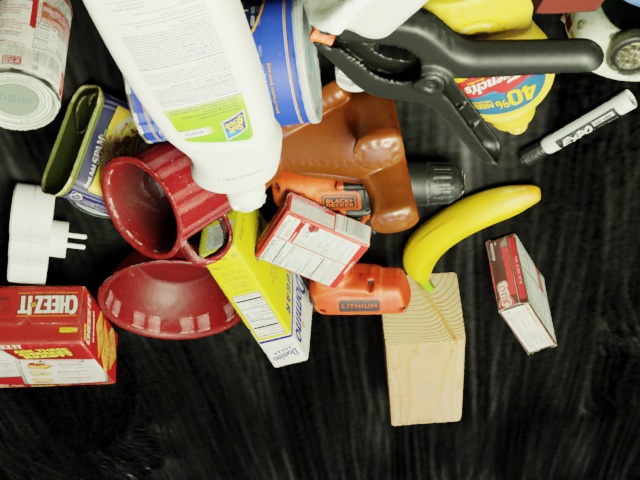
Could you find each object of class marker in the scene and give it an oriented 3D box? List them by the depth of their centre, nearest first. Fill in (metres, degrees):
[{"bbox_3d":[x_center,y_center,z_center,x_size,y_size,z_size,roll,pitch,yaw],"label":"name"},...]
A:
[{"bbox_3d":[0.234,-0.101,0.984,0.121,0.020,0.020,-30,137,35],"label":"marker"}]

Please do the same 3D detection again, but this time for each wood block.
[{"bbox_3d":[0.120,0.133,1.257,0.090,0.091,0.206,-5,145,3],"label":"wood block"}]

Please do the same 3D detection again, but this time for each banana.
[{"bbox_3d":[0.141,-0.008,1.102,0.069,0.037,0.198,9,146,-31],"label":"banana"}]

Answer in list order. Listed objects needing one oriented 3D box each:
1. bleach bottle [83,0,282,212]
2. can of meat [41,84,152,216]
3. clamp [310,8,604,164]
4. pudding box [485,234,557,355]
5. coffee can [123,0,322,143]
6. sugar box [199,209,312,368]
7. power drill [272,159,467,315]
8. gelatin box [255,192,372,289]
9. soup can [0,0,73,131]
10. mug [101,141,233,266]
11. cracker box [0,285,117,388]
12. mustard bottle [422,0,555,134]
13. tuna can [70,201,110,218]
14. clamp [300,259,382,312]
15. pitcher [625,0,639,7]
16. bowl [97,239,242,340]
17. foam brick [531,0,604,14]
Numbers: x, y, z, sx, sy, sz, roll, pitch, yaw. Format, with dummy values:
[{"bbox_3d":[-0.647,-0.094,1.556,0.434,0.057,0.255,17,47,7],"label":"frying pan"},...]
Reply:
[{"bbox_3d":[-0.092,-0.115,0.750,0.102,0.068,0.251,-9,135,9],"label":"bleach bottle"},{"bbox_3d":[-0.183,-0.073,0.933,0.083,0.102,0.058,23,172,-36],"label":"can of meat"},{"bbox_3d":[0.090,-0.127,0.831,0.210,0.036,0.165,15,150,-8],"label":"clamp"},{"bbox_3d":[0.218,0.059,1.155,0.039,0.090,0.113,-19,143,21],"label":"pudding box"},{"bbox_3d":[-0.075,-0.135,0.845,0.140,0.103,0.103,-7,145,7],"label":"coffee can"},{"bbox_3d":[-0.060,0.038,1.078,0.048,0.093,0.176,-17,131,20],"label":"sugar box"},{"bbox_3d":[0.051,-0.006,1.059,0.184,0.057,0.188,1,134,7],"label":"power drill"},{"bbox_3d":[-0.007,0.001,1.011,0.089,0.030,0.073,23,135,-14],"label":"gelatin box"},{"bbox_3d":[-0.229,-0.144,0.824,0.068,0.102,0.068,-2,146,-2],"label":"soup can"},{"bbox_3d":[-0.115,-0.033,0.893,0.117,0.081,0.093,55,140,0],"label":"mug"},{"bbox_3d":[-0.320,0.108,1.173,0.164,0.072,0.214,-1,161,-2],"label":"cracker box"},{"bbox_3d":[0.140,-0.150,0.875,0.096,0.058,0.191,-13,145,18],"label":"mustard bottle"},{"bbox_3d":[-0.199,-0.058,1.012,0.086,0.034,0.086,-1,146,-1],"label":"tuna can"},{"bbox_3d":[-0.007,0.061,1.189,0.171,0.039,0.120,-1,142,2],"label":"clamp"},{"bbox_3d":[0.340,-0.202,0.764,0.242,0.149,0.145,14,158,-16],"label":"pitcher"},{"bbox_3d":[-0.155,0.045,1.145,0.162,0.055,0.162,-1,146,-1],"label":"bowl"},{"bbox_3d":[0.175,-0.208,0.764,0.051,0.078,0.053,-6,154,-15],"label":"foam brick"}]
